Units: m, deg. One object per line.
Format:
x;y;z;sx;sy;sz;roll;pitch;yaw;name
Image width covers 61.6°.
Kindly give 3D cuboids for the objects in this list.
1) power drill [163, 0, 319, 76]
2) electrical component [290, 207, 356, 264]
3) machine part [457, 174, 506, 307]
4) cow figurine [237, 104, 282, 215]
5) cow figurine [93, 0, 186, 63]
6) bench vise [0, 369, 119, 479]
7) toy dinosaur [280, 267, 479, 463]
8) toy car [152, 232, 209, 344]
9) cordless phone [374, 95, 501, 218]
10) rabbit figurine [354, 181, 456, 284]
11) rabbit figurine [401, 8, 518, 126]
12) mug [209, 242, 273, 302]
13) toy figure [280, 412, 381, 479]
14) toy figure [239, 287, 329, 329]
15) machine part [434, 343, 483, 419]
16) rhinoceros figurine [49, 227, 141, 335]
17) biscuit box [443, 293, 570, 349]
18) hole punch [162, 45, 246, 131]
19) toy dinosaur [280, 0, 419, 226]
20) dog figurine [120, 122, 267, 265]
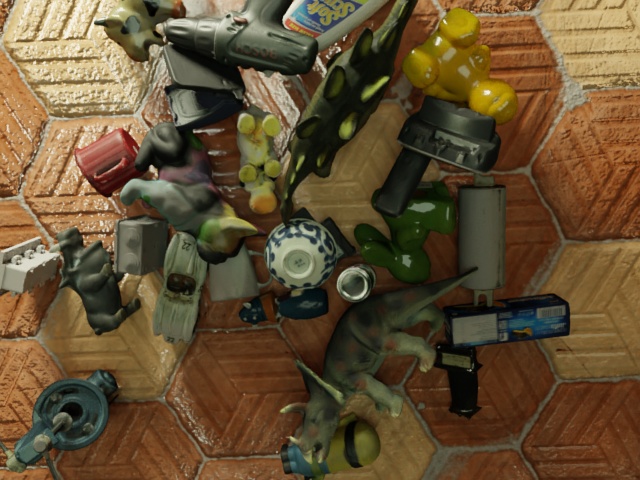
-0.098;-0.353;0.782;0.232;0.086;0.207;22;97;2;power drill
-0.002;-0.003;0.909;0.075;0.048;0.119;-43;97;8;electrical component
0.268;-0.006;0.892;0.079;0.079;0.243;-3;101;1;machine part
-0.103;-0.130;0.873;0.068;0.098;0.167;-5;116;-14;cow figurine
-0.272;-0.374;0.828;0.127;0.085;0.194;8;103;-7;cow figurine
-0.444;0.312;0.885;0.224;0.241;0.128;-31;95;-10;bench vise
0.082;0.176;0.905;0.192;0.131;0.404;28;97;-6;toy dinosaur
-0.237;0.084;0.923;0.073;0.056;0.201;14;100;-2;toy car
0.170;-0.105;0.795;0.147;0.088;0.184;26;83;19;cordless phone
0.140;0.001;0.878;0.159;0.121;0.170;-3;115;-4;rabbit figurine
0.223;-0.232;0.813;0.122;0.162;0.173;-46;75;6;rabbit figurine
-0.138;0.045;0.905;0.110;0.081;0.107;-10;88;4;mug
0.019;0.378;0.957;0.180;0.089;0.082;-14;107;1;toy figure
-0.063;0.116;0.928;0.155;0.058;0.064;-7;95;6;toy figure
0.248;0.246;0.947;0.084;0.039;0.138;-4;107;31;machine part
-0.387;0.067;0.919;0.112;0.073;0.190;-17;102;14;rhinoceros figurine
0.320;0.138;0.925;0.203;0.063;0.059;-7;100;1;biscuit box
-0.183;-0.234;0.835;0.116;0.142;0.092;-4;138;-26;hole punch
0.051;-0.225;0.795;0.105;0.199;0.471;27;101;-7;toy dinosaur
-0.182;-0.070;0.852;0.219;0.108;0.191;22;87;4;dog figurine
